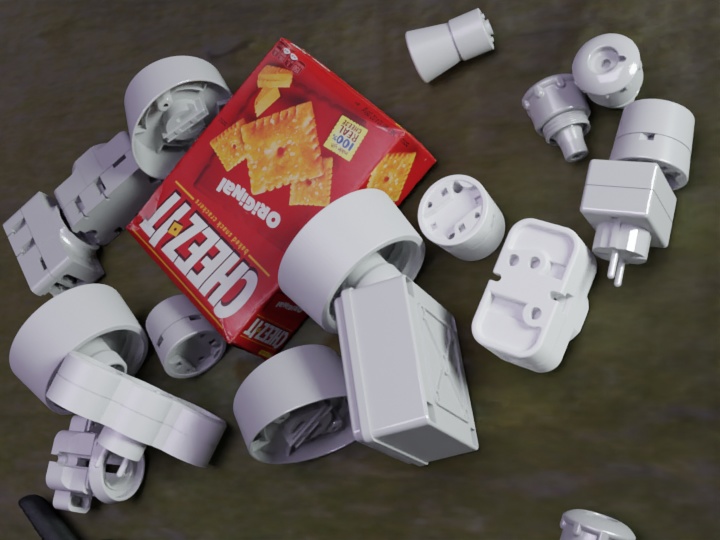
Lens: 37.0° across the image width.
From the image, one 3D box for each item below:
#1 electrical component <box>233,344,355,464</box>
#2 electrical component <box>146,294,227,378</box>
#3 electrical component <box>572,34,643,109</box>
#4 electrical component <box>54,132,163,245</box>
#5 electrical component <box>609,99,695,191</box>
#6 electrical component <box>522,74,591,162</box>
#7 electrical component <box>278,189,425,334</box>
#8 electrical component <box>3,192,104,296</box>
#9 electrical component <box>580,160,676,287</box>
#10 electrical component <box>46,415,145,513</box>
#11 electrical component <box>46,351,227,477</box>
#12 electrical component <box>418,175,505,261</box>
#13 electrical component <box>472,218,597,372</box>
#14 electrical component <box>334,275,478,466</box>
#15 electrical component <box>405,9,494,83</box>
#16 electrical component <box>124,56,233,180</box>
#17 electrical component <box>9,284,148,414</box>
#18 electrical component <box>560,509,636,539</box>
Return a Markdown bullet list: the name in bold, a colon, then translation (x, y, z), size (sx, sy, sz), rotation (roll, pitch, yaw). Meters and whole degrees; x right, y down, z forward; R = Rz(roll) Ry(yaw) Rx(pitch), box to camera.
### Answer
- **electrical component**: translation (-0.041, 0.104, 0.789), size (0.099, 0.099, 0.064), rotation (-42, 53, 8)
- **electrical component**: translation (-0.145, 0.054, 0.887), size (0.055, 0.055, 0.047), rotation (-43, 55, 8)
- **electrical component**: translation (0.184, -0.137, 0.778), size (0.048, 0.062, 0.048), rotation (-9, 68, 24)
- **electrical component**: translation (-0.226, -0.077, 0.977), size (0.089, 0.050, 0.055), rotation (-39, 60, 10)
- **electrical component**: translation (0.206, -0.088, 0.755), size (0.055, 0.055, 0.047), rotation (6, 72, 29)
- **electrical component**: translation (0.151, -0.111, 0.797), size (0.048, 0.048, 0.062), rotation (-24, 69, 18)
- **electrical component**: translation (0.000, 0.000, 0.802), size (0.108, 0.108, 0.060), rotation (-46, 64, 6)
- **electrical component**: translation (-0.278, -0.022, 0.985), size (0.056, 0.050, 0.089), rotation (-40, 59, 11)
- **electrical component**: translation (0.181, -0.027, 0.738), size (0.047, 0.066, 0.076), rotation (7, 76, 30)
- **electrical component**: translation (-0.215, 0.160, 0.883), size (0.057, 0.058, 0.078), rotation (0, 72, 30)
- **electrical component**: translation (-0.181, 0.125, 0.841), size (0.073, 0.138, 0.052), rotation (-64, 18, -5)
- **electrical component**: translation (0.078, -0.037, 0.806), size (0.055, 0.047, 0.055), rotation (-10, 68, 25)
- **electrical component**: translation (0.125, 0.020, 0.754), size (0.054, 0.059, 0.095), rotation (19, 82, 32)
- **electrical component**: translation (0.034, 0.073, 0.754), size (0.056, 0.109, 0.108), rotation (-17, 65, 19)
- **electrical component**: translation (0.074, -0.183, 0.865), size (0.065, 0.044, 0.044), rotation (-20, 64, 15)
- **electrical component**: translation (-0.156, -0.134, 0.935), size (0.099, 0.099, 0.064), rotation (-34, 54, 13)
- **electrical component**: translation (-0.227, 0.072, 0.894), size (0.108, 0.108, 0.060), rotation (-49, 64, 4)
- **electrical component**: translation (0.147, 0.188, 0.692), size (0.048, 0.048, 0.062), rotation (15, 86, 31)
